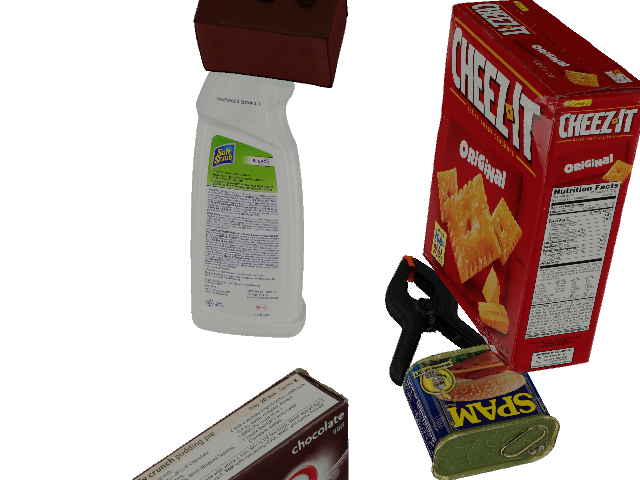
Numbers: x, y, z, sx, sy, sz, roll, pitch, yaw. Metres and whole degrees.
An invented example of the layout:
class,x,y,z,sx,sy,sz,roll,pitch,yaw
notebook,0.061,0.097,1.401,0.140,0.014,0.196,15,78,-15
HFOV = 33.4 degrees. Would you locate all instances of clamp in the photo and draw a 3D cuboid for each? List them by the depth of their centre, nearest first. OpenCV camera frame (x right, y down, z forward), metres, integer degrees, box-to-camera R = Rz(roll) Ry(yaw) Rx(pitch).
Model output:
class,x,y,z,sx,sy,sz,roll,pitch,yaw
clamp,0.126,0.084,1.144,0.120,0.171,0.039,3,-44,-8

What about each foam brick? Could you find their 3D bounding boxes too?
class,x,y,z,sx,sy,sz,roll,pitch,yaw
foam brick,-0.027,-0.126,0.604,0.078,0.053,0.051,9,-22,8

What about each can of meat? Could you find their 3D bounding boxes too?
class,x,y,z,sx,sy,sz,roll,pitch,yaw
can of meat,0.124,0.132,0.842,0.102,0.057,0.084,-10,44,-11

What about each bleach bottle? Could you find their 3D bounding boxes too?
class,x,y,z,sx,sy,sz,roll,pitch,yaw
bleach bottle,-0.054,-0.045,0.873,0.102,0.251,0.068,4,25,-2

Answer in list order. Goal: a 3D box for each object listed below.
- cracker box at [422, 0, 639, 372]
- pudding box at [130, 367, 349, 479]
class,x,y,z,sx,sy,sz,roll,pitch,yaw
cracker box,0.139,-0.040,0.751,0.072,0.214,0.164,-8,34,-16
pudding box,-0.037,0.124,0.493,0.039,0.090,0.113,30,47,34
